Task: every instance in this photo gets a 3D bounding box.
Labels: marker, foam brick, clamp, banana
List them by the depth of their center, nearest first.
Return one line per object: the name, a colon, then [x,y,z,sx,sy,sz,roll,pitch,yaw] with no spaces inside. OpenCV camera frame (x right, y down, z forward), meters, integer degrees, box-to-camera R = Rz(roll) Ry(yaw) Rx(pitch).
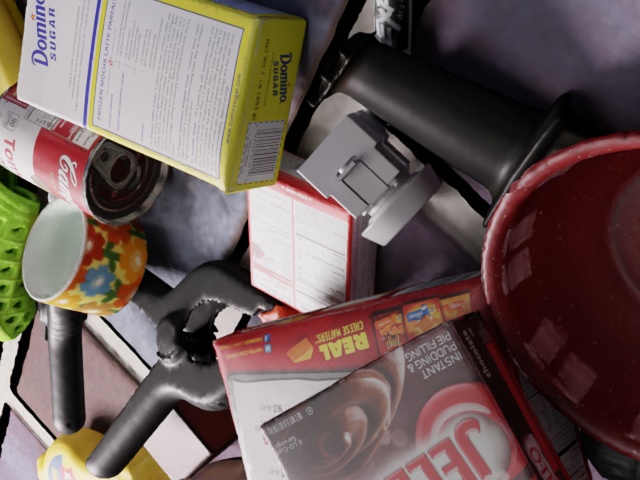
marker: [0.033,-0.106,0.485,0.020,0.020,0.121,25,134,32]
clamp: [-0.090,0.077,0.695,0.210,0.036,0.164,-7,78,43]
banana: [-0.222,-0.135,0.717,0.070,0.037,0.198,6,122,43]
foam brick: [-0.088,0.133,0.767,0.051,0.052,0.078,49,142,7]
clamp: [-0.192,0.059,0.800,0.172,0.039,0.120,100,152,-44]

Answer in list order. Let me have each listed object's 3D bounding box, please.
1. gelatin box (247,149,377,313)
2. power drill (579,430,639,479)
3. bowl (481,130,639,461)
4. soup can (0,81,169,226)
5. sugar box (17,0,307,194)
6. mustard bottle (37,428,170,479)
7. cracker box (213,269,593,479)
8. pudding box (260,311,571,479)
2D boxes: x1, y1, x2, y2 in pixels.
gelatin box: [-0.004,0.001,0.598,0.073,0.030,0.089,25,134,30]
power drill: [0.206,0.165,0.478,0.185,0.057,0.187,15,128,40]
bowl: [0.148,0.017,0.419,0.162,0.055,0.162,21,133,24]
soup can: [-0.155,-0.059,0.680,0.102,0.068,0.068,26,134,32]
sugar box: [-0.093,-0.098,0.586,0.176,0.048,0.093,26,113,35]
mustard bottle: [-0.190,0.211,0.929,0.192,0.058,0.096,4,122,46]
cracker box: [0.051,0.132,0.533,0.164,0.072,0.214,-16,88,33]
pudding box: [0.041,0.095,0.466,0.114,0.039,0.090,-34,79,30]
